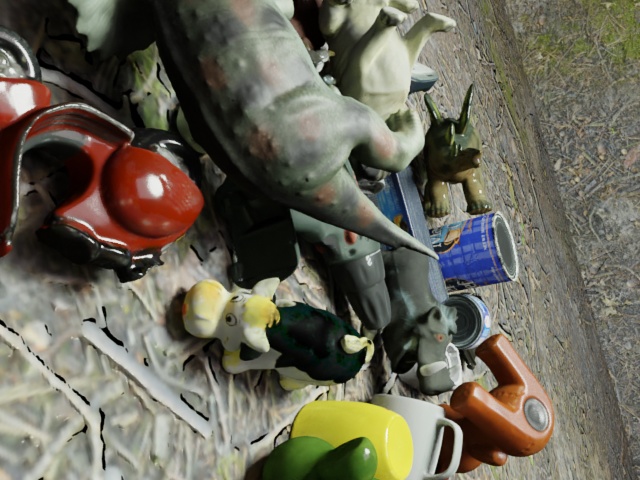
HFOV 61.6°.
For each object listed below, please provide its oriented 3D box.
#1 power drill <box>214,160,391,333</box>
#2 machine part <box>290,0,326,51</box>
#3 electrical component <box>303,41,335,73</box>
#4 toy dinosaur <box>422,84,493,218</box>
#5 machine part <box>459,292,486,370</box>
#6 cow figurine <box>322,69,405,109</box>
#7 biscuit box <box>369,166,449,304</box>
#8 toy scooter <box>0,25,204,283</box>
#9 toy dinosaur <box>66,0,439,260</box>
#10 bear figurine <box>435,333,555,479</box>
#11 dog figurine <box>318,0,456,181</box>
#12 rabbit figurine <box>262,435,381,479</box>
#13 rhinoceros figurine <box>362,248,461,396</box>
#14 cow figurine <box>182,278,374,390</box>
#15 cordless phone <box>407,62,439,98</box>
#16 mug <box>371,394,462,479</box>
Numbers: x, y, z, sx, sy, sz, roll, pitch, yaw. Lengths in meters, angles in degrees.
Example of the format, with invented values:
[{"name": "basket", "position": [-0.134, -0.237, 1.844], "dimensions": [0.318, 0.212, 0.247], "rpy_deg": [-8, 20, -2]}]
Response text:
[{"name": "power drill", "position": [-0.001, -0.002, 0.541], "dimensions": [0.207, 0.086, 0.232], "rpy_deg": [-8, 82, -55]}, {"name": "machine part", "position": [-0.056, -0.275, 0.596], "dimensions": [0.179, 0.056, 0.179], "rpy_deg": [32, 49, -48]}, {"name": "electrical component", "position": [-0.025, -0.162, 0.563], "dimensions": [0.045, 0.102, 0.078], "rpy_deg": [31, 54, 6]}, {"name": "toy dinosaur", "position": [0.213, -0.137, 0.859], "dimensions": [0.471, 0.105, 0.198], "rpy_deg": [-37, 125, -81]}, {"name": "machine part", "position": [0.256, 0.146, 0.922], "dimensions": [0.084, 0.039, 0.139], "rpy_deg": [53, 38, -22]}, {"name": "cow figurine", "position": [0.067, -0.194, 0.734], "dimensions": [0.194, 0.086, 0.127], "rpy_deg": [63, 27, -20]}, {"name": "biscuit box", "position": [0.116, -0.003, 0.743], "dimensions": [0.063, 0.059, 0.202], "rpy_deg": [-16, 91, -57]}, {"name": "toy scooter", "position": [-0.151, -0.027, 0.320], "dimensions": [0.183, 0.075, 0.135], "rpy_deg": [35, 49, -42]}, {"name": "toy dinosaur", "position": [-0.046, -0.111, 0.398], "dimensions": [0.192, 0.131, 0.404], "rpy_deg": [-37, 98, -30]}, {"name": "bear figurine", "position": [0.186, 0.219, 0.667], "dimensions": [0.132, 0.196, 0.120], "rpy_deg": [46, 54, 0]}, {"name": "dog figurine", "position": [0.044, -0.181, 0.618], "dimensions": [0.121, 0.190, 0.172], "rpy_deg": [-2, 39, -28]}, {"name": "rabbit figurine", "position": [-0.018, 0.196, 0.385], "dimensions": [0.121, 0.159, 0.170], "rpy_deg": [57, 19, -10]}, {"name": "rhinoceros figurine", "position": [0.113, 0.093, 0.650], "dimensions": [0.073, 0.112, 0.190], "rpy_deg": [32, 43, -51]}, {"name": "cow figurine", "position": [-0.029, 0.079, 0.444], "dimensions": [0.167, 0.098, 0.068], "rpy_deg": [35, 55, -46]}, {"name": "cordless phone", "position": [0.105, -0.309, 0.844], "dimensions": [0.146, 0.089, 0.184], "rpy_deg": [-33, 101, -57]}, {"name": "mug", "position": [0.099, 0.230, 0.580], "dimensions": [0.080, 0.110, 0.107], "rpy_deg": [37, 60, -47]}]
